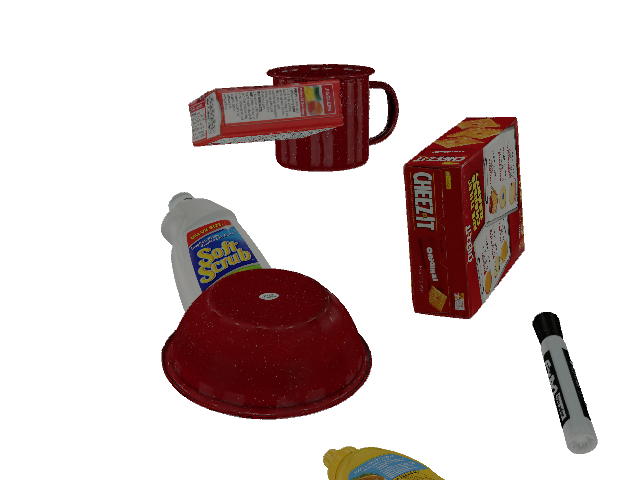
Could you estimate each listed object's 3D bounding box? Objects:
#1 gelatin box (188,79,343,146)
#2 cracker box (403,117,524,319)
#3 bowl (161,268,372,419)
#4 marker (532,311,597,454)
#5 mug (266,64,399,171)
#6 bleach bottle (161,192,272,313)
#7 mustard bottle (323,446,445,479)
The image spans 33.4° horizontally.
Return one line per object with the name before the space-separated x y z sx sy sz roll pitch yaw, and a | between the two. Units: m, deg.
gelatin box | -0.035 -0.075 0.634 0.073 0.030 0.089 -7 3 -16
cracker box | 0.159 -0.032 1.154 0.072 0.164 0.213 3 20 26
bowl | -0.040 0.066 0.807 0.162 0.055 0.162 2 26 -1
marker | 0.159 0.089 0.703 0.020 0.020 0.121 0 37 -2
mug | 0.012 -0.107 0.922 0.117 0.081 0.093 -7 17 -20
bleach bottle | -0.105 0.032 1.052 0.102 0.068 0.251 -16 40 -19
mustard bottle | 0.069 0.235 0.968 0.096 0.058 0.192 -17 25 -36
